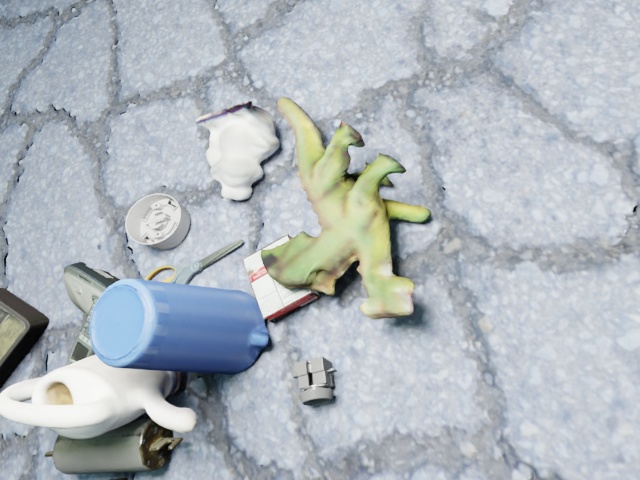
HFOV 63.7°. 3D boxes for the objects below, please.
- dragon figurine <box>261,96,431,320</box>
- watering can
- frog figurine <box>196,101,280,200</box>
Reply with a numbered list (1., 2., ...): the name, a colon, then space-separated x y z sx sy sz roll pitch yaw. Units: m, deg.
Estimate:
1. dragon figurine: 0.002 -0.039 0.771 0.243 0.120 0.416 -48 60 -4
2. watering can: -0.282 0.222 0.741 0.347 0.225 0.104 -2 91 19
3. frog figurine: -0.135 -0.155 0.910 0.137 0.124 0.158 -14 102 9
